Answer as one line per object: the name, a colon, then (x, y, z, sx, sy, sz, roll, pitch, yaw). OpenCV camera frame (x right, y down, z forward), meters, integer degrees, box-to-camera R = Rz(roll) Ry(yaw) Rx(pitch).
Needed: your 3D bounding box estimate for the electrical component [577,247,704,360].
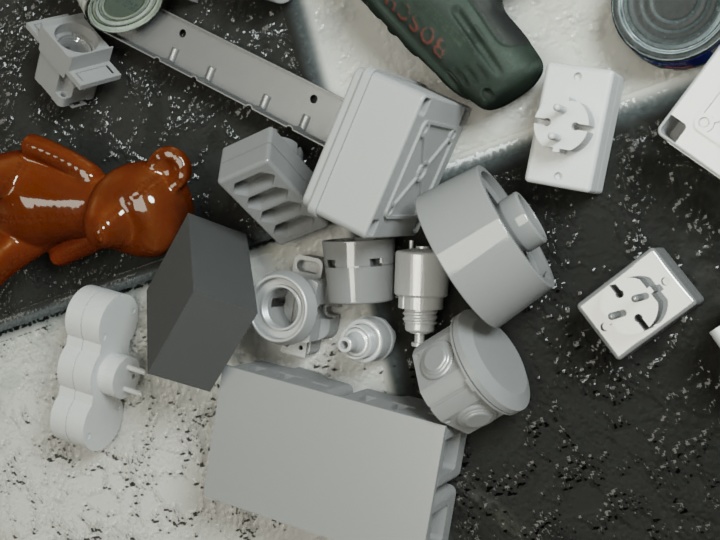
electrical component: (0.182, 0.023, 0.713, 0.066, 0.077, 0.047, -41, 75, 21)

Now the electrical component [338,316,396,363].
electrical component: (0.002, 0.053, 0.808, 0.035, 0.061, 0.035, 1, 92, 25)

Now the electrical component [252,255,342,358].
electrical component: (-0.051, 0.028, 0.835, 0.058, 0.057, 0.078, 12, 97, 25)

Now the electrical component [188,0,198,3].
electrical component: (-0.125, -0.257, 0.869, 0.064, 0.042, 0.081, 18, 100, 22)

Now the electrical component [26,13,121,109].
electrical component: (-0.247, -0.178, 0.920, 0.081, 0.042, 0.063, 48, 138, 17)

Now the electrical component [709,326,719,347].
electrical component: (0.274, 0.030, 0.685, 0.089, 0.050, 0.055, -37, 76, 22)

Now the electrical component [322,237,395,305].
electrical component: (0.000, 0.000, 0.812, 0.055, 0.055, 0.047, -1, 95, 25)

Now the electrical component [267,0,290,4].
electrical component: (-0.077, -0.240, 0.841, 0.047, 0.055, 0.055, 19, 100, 27)

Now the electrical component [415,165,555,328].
electrical component: (0.093, -0.021, 0.741, 0.060, 0.108, 0.108, -32, 78, 16)

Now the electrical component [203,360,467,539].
electrical component: (-0.019, 0.141, 0.822, 0.186, 0.060, 0.105, 12, 97, 25)

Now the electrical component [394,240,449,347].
electrical component: (0.045, 0.018, 0.798, 0.040, 0.040, 0.078, 4, 94, 25)

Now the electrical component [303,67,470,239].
electrical component: (0.021, -0.081, 0.769, 0.056, 0.109, 0.108, 28, 103, 19)

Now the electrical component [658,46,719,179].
electrical component: (0.266, -0.099, 0.681, 0.109, 0.056, 0.108, 40, 107, 19)

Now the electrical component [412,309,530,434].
electrical component: (0.080, 0.073, 0.763, 0.051, 0.080, 0.080, -35, 77, 28)

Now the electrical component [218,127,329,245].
electrical component: (-0.064, -0.077, 0.834, 0.047, 0.083, 0.075, -21, 45, 24)

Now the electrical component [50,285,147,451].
electrical component: (-0.213, 0.087, 0.917, 0.074, 0.052, 0.138, 13, 97, 24)

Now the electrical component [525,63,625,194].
electrical component: (0.141, -0.097, 0.729, 0.047, 0.076, 0.083, 13, 97, 25)
